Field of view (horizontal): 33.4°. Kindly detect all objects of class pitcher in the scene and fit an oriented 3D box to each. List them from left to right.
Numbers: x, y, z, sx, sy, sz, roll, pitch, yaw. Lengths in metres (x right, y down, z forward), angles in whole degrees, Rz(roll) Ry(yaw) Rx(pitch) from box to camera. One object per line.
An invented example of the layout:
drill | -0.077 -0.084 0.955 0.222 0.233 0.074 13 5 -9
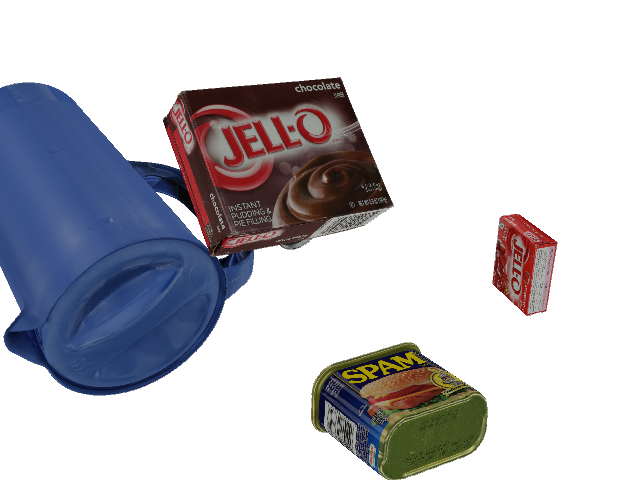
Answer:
pitcher | -0.170 -0.016 0.781 0.149 0.145 0.243 31 13 -50

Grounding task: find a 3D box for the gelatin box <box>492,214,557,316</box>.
gelatin box | 0.221 0.026 1.167 0.030 0.089 0.073 -10 30 -21

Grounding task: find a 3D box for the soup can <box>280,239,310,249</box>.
soup can | -0.052 -0.043 1.107 0.068 0.068 0.102 0 26 -46

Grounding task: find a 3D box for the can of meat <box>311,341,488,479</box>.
can of meat | 0.058 0.123 0.773 0.101 0.057 0.084 -12 27 -32

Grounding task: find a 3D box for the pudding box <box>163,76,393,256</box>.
pudding box | -0.024 -0.045 0.619 0.113 0.090 0.039 -10 -18 -35
